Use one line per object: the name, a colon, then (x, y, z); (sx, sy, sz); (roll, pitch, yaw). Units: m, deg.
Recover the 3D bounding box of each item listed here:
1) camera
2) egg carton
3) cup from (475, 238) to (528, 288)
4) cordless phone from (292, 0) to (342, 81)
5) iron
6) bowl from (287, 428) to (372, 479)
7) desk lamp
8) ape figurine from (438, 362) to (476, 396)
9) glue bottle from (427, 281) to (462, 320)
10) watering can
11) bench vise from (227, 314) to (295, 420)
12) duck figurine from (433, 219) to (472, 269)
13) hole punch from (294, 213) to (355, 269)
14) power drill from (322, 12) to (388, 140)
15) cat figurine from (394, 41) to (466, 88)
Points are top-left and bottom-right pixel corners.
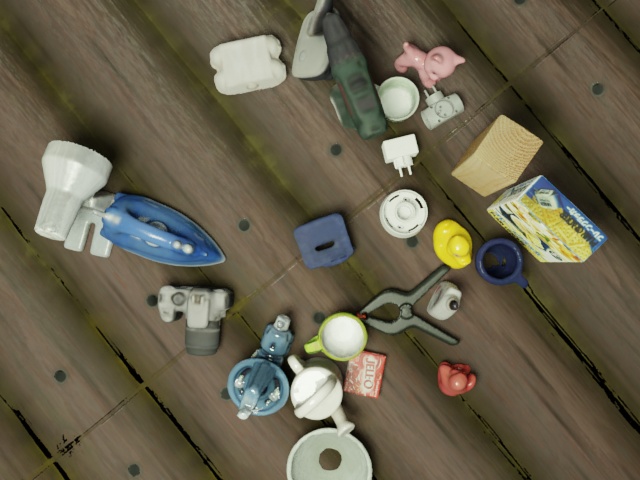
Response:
camera: (-0.253, 0.161, 1.150); (0.143, 0.101, 0.137); (2, 88, 2)
egg carton: (-0.148, -0.359, 1.180); (0.150, 0.069, 0.107); (-13, 88, 1)
cup: (0.357, 0.051, 1.139); (0.118, 0.095, 0.092); (41, 90, 3)
cordless phone: (-0.007, -0.400, 1.120); (0.094, 0.185, 0.148); (11, 88, 2)
iron: (-0.318, -0.010, 1.137); (0.258, 0.141, 0.119); (21, 89, 2)
bowl: (0.019, 0.451, 1.146); (0.167, 0.075, 0.167); (0, 88, 2)
desk lamp: (-0.465, -0.073, 1.108); (0.118, 0.213, 0.203); (12, 88, 2)
ape figurine: (0.270, 0.277, 1.136); (0.078, 0.092, 0.076); (42, 90, 3)
glue bottle: (0.245, 0.120, 1.101); (0.037, 0.173, 0.078); (24, 89, 3)
watering can: (0.001, 0.294, 1.092); (0.173, 0.194, 0.101); (29, 89, 3)
bench vise: (-0.118, 0.246, 1.084); (0.121, 0.220, 0.207); (2, 88, 2)
duck figurine: (0.271, 0.008, 1.148); (0.077, 0.086, 0.104); (-23, 87, 1)
hole punch: (0.011, 0.004, 1.153); (0.108, 0.091, 0.101); (-20, 87, 1)
power drill: (0.060, -0.295, 1.103); (0.075, 0.208, 0.230); (-24, 87, 1)
cat figurine: (0.219, -0.360, 1.146); (0.128, 0.118, 0.067); (28, 89, 3)
